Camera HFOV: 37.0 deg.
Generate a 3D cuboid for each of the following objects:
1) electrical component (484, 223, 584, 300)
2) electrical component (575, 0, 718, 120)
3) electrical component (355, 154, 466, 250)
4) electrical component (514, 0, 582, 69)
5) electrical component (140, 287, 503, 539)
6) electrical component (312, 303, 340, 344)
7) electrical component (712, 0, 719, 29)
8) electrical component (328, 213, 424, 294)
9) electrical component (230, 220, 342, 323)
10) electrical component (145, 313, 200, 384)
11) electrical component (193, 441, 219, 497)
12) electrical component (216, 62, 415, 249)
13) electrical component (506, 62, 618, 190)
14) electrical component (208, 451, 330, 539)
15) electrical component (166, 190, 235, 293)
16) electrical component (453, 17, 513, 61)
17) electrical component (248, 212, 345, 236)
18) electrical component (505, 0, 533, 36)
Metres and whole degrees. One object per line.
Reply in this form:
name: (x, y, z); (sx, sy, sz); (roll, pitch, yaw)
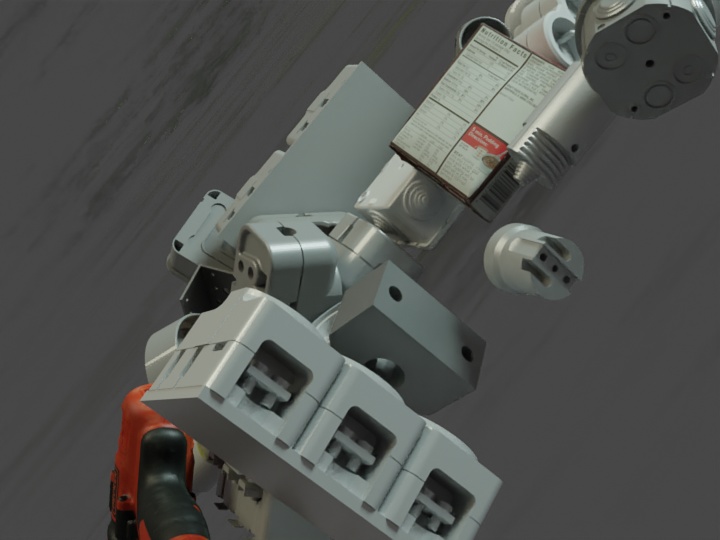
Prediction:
electrical component: (0.097, -0.004, 0.596); (0.040, 0.040, 0.046); (-53, 23, -8)
electrical component: (0.165, -0.131, 0.621); (0.080, 0.080, 0.051); (-39, 25, 33)
electrical component: (0.048, -0.065, 0.830); (0.099, 0.048, 0.100); (-52, 16, -9)
electrical component: (0.143, -0.180, 0.821); (0.074, 0.052, 0.138); (-32, 25, 46)
electrical component: (-0.017, 0.079, 0.516); (0.061, 0.150, 0.089); (-58, 19, -22)
electrical component: (-0.001, 0.061, 0.702); (0.099, 0.064, 0.099); (-31, 20, 13)
electrical component: (0.199, -0.185, 0.671); (0.099, 0.064, 0.099); (-44, 18, 19)
electrical component: (0.000, 0.000, 0.801); (0.059, 0.054, 0.095); (-51, 17, -2)
electrical component: (-0.052, 0.015, 0.747); (0.054, 0.059, 0.095); (43, 130, 48)
electrical component: (-0.135, 0.088, 0.889); (0.064, 0.099, 0.099); (-35, 22, 25)
electrical component: (-0.129, 0.154, 0.824); (0.078, 0.040, 0.040); (-46, 18, 12)
electrical component: (-0.026, -0.073, 0.929); (0.186, 0.105, 0.060); (-50, 17, -1)
electrical component: (0.127, -0.087, 0.684); (0.081, 0.043, 0.043); (-51, 17, -1)
electrical component: (-0.051, 0.123, 0.645); (0.121, 0.079, 0.063); (-173, 91, -70)
electrical component: (-0.112, -0.009, 0.991); (0.078, 0.113, 0.057); (-59, 0, -27)
electrical component: (0.098, -0.155, 0.883); (0.077, 0.043, 0.079); (92, -177, -80)
electrical component: (-0.042, -0.016, 0.870); (0.059, 0.095, 0.053); (-146, 54, -73)
electrical component: (0.141, -0.206, 0.895); (0.048, 0.048, 0.062); (-50, 10, 2)
